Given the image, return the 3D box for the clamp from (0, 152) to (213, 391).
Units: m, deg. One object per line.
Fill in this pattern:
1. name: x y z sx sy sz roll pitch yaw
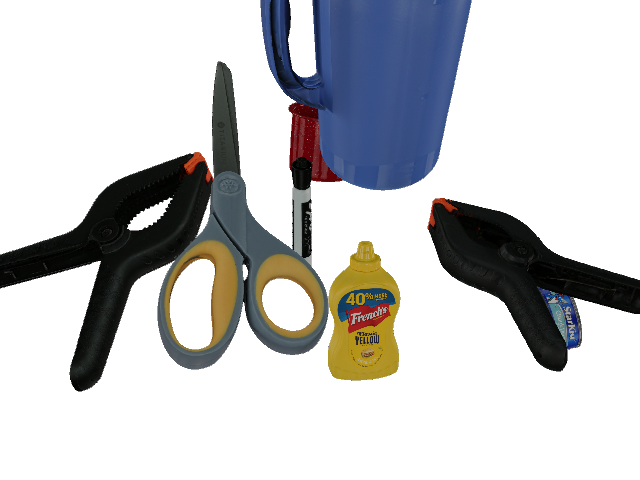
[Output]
1. clamp: -0.171 0.004 0.831 0.165 0.209 0.036 25 -28 29

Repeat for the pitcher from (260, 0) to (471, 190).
1. pitcher: 0.044 -0.157 0.869 0.149 0.243 0.144 18 49 14

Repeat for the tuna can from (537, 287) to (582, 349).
1. tuna can: 0.262 0.084 1.206 0.033 0.086 0.086 -15 1 -5

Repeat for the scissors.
1. scissors: -0.033 -0.016 0.583 0.096 0.201 0.016 13 -35 -1

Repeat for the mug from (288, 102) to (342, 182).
1. mug: 0.010 -0.125 1.327 0.093 0.081 0.117 15 24 24

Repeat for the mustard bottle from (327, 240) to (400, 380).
1. mustard bottle: 0.059 0.092 1.437 0.096 0.192 0.058 -3 21 -8

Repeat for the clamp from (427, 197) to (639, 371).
1. clamp: 0.152 0.020 0.768 0.120 0.039 0.172 -12 44 -35

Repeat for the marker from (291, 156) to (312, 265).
1. marker: -0.017 -0.024 0.988 0.020 0.121 0.020 0 37 -1
